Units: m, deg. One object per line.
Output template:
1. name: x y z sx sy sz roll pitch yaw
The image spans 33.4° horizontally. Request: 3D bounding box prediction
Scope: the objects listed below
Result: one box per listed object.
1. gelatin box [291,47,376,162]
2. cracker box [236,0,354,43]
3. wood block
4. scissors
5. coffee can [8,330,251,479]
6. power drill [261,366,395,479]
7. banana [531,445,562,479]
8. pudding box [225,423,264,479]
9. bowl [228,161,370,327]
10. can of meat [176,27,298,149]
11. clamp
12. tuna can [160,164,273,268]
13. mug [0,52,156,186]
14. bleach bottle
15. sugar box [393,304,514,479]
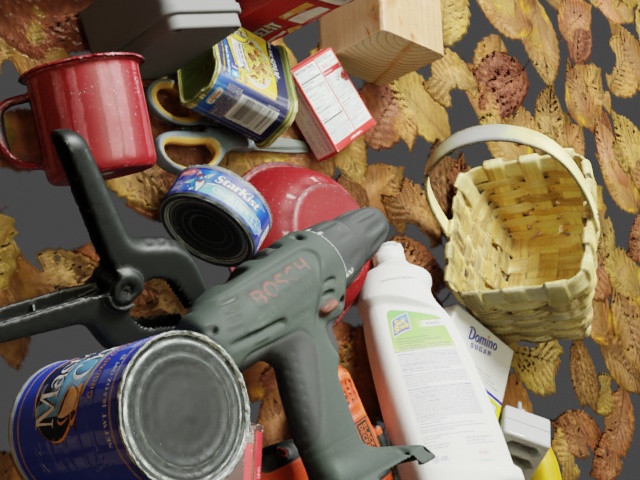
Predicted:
1. gelatin box: 0.004 -0.128 1.000 0.089 0.030 0.073 58 42 -8
2. cracker box: -0.034 -0.297 0.926 0.071 0.164 0.214 4 74 -46
3. wood block: 0.057 -0.273 1.059 0.090 0.091 0.206 13 68 -41
4. scissors: -0.080 -0.102 0.924 0.201 0.016 0.096 -23 84 -54
5. coffee can: -0.130 0.122 0.715 0.102 0.141 0.103 15 67 -40
6. power drill: -0.009 0.216 0.865 0.187 0.057 0.184 -27 95 -47
7. banana: 0.223 0.299 1.065 0.069 0.037 0.197 46 48 -49
8. pudding box: -0.086 0.179 0.758 0.039 0.114 0.090 16 65 -33
9. bowl: -0.006 0.001 0.935 0.161 0.055 0.162 16 66 -40
10. can of meat: -0.072 -0.138 0.898 0.083 0.058 0.102 24 39 -35
11. clamp: -0.147 0.021 0.768 0.209 0.036 0.164 20 97 -43
12. tuna can: -0.083 -0.018 0.845 0.086 0.086 0.033 47 51 -23
13. mug: -0.178 -0.084 0.781 0.117 0.093 0.081 -12 90 -16
14. bleach bottle: 0.097 0.114 0.956 0.102 0.068 0.251 -3 58 -18
15. sugar box: 0.126 0.160 1.020 0.093 0.048 0.176 39 50 -25
